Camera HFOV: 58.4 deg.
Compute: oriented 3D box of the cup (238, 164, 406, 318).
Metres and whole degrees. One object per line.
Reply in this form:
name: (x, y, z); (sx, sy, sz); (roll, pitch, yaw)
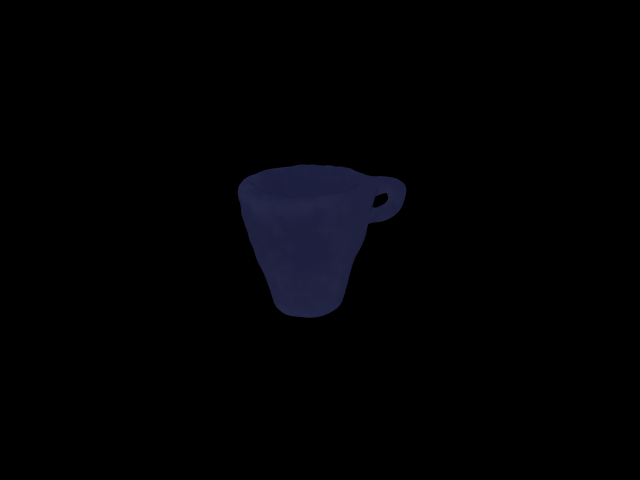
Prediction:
cup: (0.004, 0.001, 0.400); (0.118, 0.095, 0.091); (-8, 23, -18)
